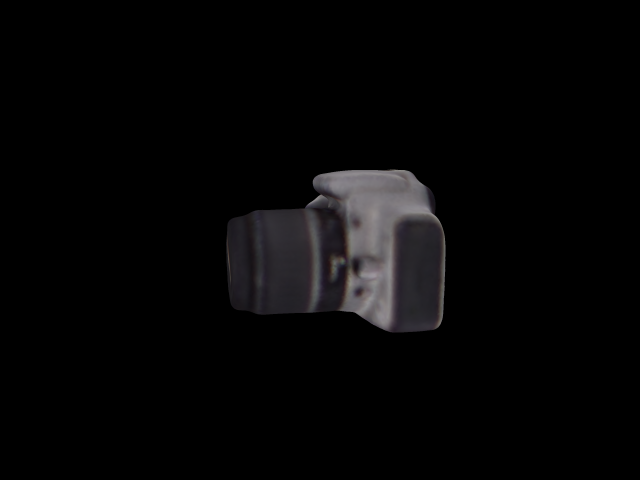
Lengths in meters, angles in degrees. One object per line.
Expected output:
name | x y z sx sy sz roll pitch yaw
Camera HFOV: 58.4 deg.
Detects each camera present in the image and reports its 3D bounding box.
camera | 0.004 0.001 0.400 0.137 0.101 0.143 -2 7 -13
